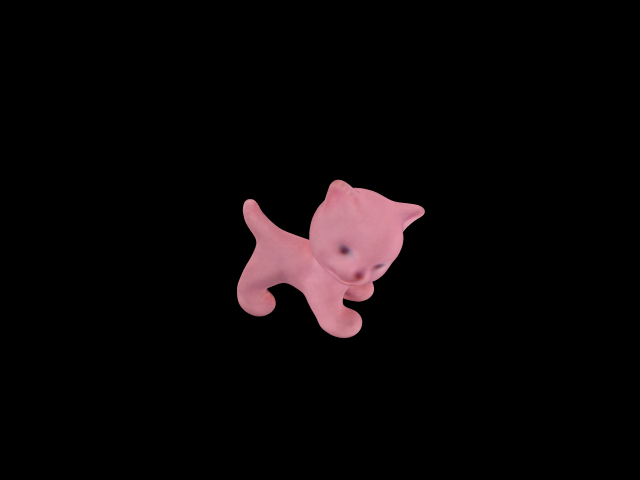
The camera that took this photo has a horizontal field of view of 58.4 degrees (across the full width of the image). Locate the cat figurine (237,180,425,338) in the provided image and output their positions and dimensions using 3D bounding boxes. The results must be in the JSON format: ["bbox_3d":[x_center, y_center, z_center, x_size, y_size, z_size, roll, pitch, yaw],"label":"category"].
[{"bbox_3d":[0.004,0.001,0.400,0.127,0.118,0.067,11,39,14],"label":"cat figurine"}]
